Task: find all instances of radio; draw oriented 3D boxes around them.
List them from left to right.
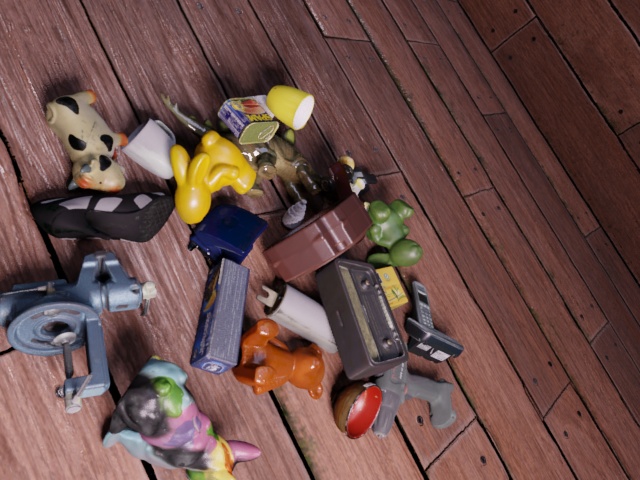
[{"bbox_3d":[0.083,0.154,1.075,0.131,0.073,0.230,8,55,-44],"label":"radio"}]

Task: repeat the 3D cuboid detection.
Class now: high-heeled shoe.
[{"bbox_3d":[-0.370,-0.052,0.941,0.145,0.086,0.249,21,21,10],"label":"high-heeled shoe"}]

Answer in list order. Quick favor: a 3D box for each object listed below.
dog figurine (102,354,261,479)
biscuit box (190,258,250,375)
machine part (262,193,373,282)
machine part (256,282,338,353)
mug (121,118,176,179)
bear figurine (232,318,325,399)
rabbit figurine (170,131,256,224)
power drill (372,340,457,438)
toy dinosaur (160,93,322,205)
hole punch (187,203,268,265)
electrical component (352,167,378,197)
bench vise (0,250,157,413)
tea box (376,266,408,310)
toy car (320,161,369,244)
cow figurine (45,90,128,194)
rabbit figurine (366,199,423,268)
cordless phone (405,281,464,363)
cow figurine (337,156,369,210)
[{"bbox_3d":[-0.187,0.283,0.784,0.219,0.191,0.108,29,38,-4],"label":"dog figurine"},{"bbox_3d":[-0.178,0.136,0.972,0.062,0.059,0.203,27,47,-28],"label":"biscuit box"},{"bbox_3d":[-0.002,-0.003,1.110,0.087,0.201,0.201,56,30,-4],"label":"machine part"},{"bbox_3d":[-0.023,0.158,1.086,0.243,0.079,0.079,32,45,-21],"label":"machine part"},{"bbox_3d":[-0.317,-0.177,1.051,0.107,0.081,0.110,46,34,-27],"label":"mug"},{"bbox_3d":[-0.056,0.224,0.977,0.196,0.132,0.120,17,61,-27],"label":"bear figurine"},{"bbox_3d":[-0.219,-0.114,1.032,0.122,0.162,0.173,18,63,21],"label":"rabbit figurine"},{"bbox_3d":[0.198,0.344,1.173,0.207,0.086,0.232,25,46,-19],"label":"power drill"},{"bbox_3d":[-0.140,-0.194,1.208,0.471,0.105,0.199,18,44,-45],"label":"toy dinosaur"},{"bbox_3d":[-0.178,-0.013,1.056,0.116,0.092,0.142,41,46,-9],"label":"hole punch"},{"bbox_3d":[0.097,-0.155,1.434,0.119,0.048,0.075,-13,73,-47],"label":"electrical component"},{"bbox_3d":[-0.337,0.130,0.769,0.223,0.128,0.241,3,44,-33],"label":"bench vise"},{"bbox_3d":[0.115,0.126,1.244,0.169,0.068,0.098,-10,71,-45],"label":"tea box"},{"bbox_3d":[0.057,-0.083,1.255,0.089,0.053,0.202,-37,115,-34],"label":"toy car"},{"bbox_3d":[-0.410,-0.165,0.946,0.195,0.085,0.127,56,35,-1],"label":"cow figurine"},{"bbox_3d":[0.175,0.004,1.318,0.121,0.159,0.170,1,44,-40],"label":"rabbit figurine"},{"bbox_3d":[0.275,0.198,1.335,0.146,0.089,0.184,27,43,-27],"label":"cordless phone"},{"bbox_3d":[0.061,-0.117,1.325,0.098,0.068,0.167,-39,118,-42],"label":"cow figurine"}]
